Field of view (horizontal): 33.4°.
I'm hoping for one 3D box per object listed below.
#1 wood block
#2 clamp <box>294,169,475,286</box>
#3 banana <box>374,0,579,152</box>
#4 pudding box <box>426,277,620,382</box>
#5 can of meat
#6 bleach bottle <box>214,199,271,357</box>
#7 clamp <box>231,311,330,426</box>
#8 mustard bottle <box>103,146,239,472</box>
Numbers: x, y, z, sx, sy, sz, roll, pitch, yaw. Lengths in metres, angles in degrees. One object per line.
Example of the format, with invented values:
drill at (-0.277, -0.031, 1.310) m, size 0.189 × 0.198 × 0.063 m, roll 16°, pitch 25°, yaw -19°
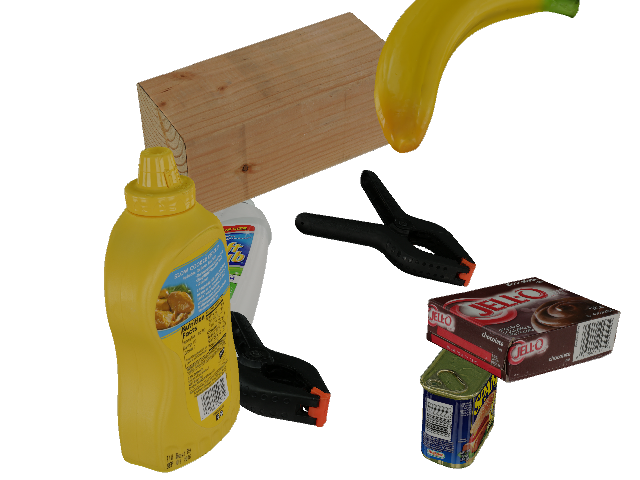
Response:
wood block at (-0.039, -0.108, 0.905) m, size 0.205 × 0.091 × 0.090 m, roll -23°, pitch 50°, yaw -22°
clamp at (0.084, -0.005, 1.266) m, size 0.210 × 0.036 × 0.164 m, roll 35°, pitch 41°, yaw 25°
banana at (0.079, -0.119, 0.618) m, size 0.070 × 0.037 × 0.197 m, roll 31°, pitch 51°, yaw 23°
pudding box at (0.149, 0.063, 0.789) m, size 0.113 × 0.039 × 0.090 m, roll -7°, pitch 20°, yaw -33°
can of meat at (0.134, 0.156, 1.021) m, size 0.058 × 0.084 × 0.101 m, roll 12°, pitch 27°, yaw 24°
bleach bottle at (-0.112, 0.029, 1.177) m, size 0.102 × 0.068 × 0.250 m, roll 0°, pitch 35°, yaw 6°
clamp at (-0.056, 0.107, 0.917) m, size 0.172 × 0.039 × 0.120 m, roll 21°, pitch 31°, yaw 25°
mustard bottle at (-0.090, 0.037, 0.647) m, size 0.058 × 0.192 × 0.096 m, roll 10°, pitch 26°, yaw 26°
